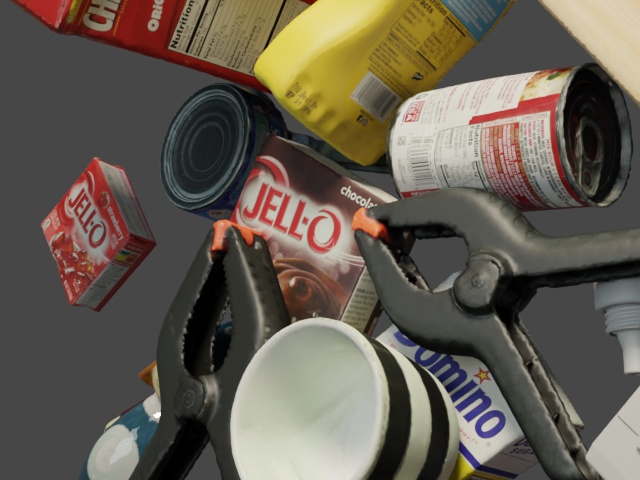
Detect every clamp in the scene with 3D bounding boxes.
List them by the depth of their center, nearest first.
[{"bbox_3d":[0.079,0.033,0.479,0.172,0.039,0.120,17,79,41],"label":"clamp"},{"bbox_3d":[-0.051,0.094,0.572,0.165,0.036,0.210,3,77,45],"label":"clamp"}]

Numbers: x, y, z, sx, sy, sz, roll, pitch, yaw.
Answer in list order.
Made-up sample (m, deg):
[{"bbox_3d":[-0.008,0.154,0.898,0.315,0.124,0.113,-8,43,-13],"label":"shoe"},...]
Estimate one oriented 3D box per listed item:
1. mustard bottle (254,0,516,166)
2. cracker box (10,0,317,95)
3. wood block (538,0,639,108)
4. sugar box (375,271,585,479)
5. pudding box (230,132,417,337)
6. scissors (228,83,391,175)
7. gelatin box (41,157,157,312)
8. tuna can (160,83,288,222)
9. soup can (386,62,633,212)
[{"bbox_3d":[0.057,-0.134,0.570,0.192,0.096,0.058,-48,47,10],"label":"mustard bottle"},{"bbox_3d":[-0.087,-0.145,0.626,0.164,0.213,0.072,35,108,44],"label":"cracker box"},{"bbox_3d":[0.187,-0.063,0.431,0.090,0.090,0.206,-47,50,21],"label":"wood block"},{"bbox_3d":[0.037,0.105,0.542,0.176,0.048,0.093,-45,50,23],"label":"sugar box"},{"bbox_3d":[-0.004,0.001,0.610,0.114,0.039,0.090,33,105,39],"label":"pudding box"},{"bbox_3d":[-0.023,-0.041,0.670,0.202,0.016,0.096,35,101,44],"label":"scissors"},{"bbox_3d":[-0.163,-0.005,0.776,0.073,0.030,0.089,-47,49,20],"label":"gelatin box"},{"bbox_3d":[-0.062,-0.055,0.674,0.086,0.033,0.086,-16,66,39],"label":"tuna can"},{"bbox_3d":[0.092,-0.046,0.529,0.102,0.068,0.068,-4,72,42],"label":"soup can"}]
